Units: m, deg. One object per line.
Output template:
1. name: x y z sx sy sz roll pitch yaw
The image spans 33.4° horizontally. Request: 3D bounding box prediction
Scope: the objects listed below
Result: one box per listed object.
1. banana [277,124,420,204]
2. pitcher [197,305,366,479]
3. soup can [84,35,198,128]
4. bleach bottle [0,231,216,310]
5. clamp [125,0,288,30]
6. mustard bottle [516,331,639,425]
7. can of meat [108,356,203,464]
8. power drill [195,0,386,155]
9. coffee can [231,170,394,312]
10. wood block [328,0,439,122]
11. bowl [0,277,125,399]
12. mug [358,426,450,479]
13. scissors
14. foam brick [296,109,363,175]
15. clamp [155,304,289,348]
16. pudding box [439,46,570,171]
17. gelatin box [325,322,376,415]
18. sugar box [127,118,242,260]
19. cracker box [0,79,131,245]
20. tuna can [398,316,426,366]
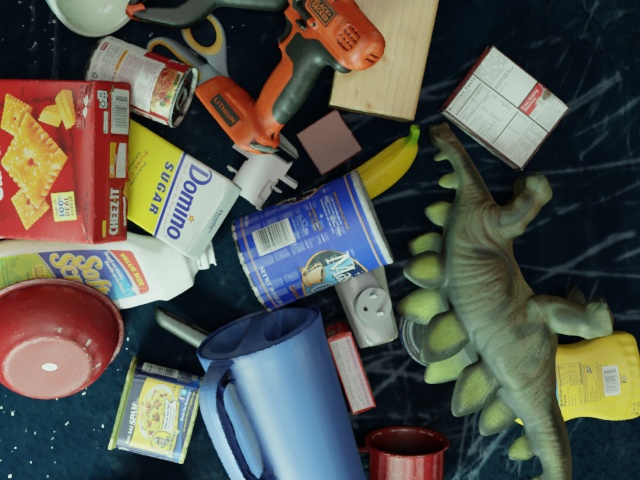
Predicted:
1. banana: 0.031 -0.062 1.154 0.198 0.069 0.037 -32 51 12
2. pitcher: -0.034 0.201 1.105 0.149 0.145 0.243 -20 103 -8
3. soup can: -0.188 -0.167 1.123 0.102 0.068 0.068 21 94 5
4. bleach bottle: -0.240 0.028 1.155 0.250 0.068 0.102 -11 98 -3
5. clamp: -0.120 -0.266 1.133 0.171 0.039 0.120 -35 90 -6
6. mustard bottle: 0.255 0.158 1.183 0.191 0.058 0.096 -6 94 -1
7. can of meat: -0.178 0.188 1.174 0.084 0.057 0.102 15 95 -5
8. power drill: -0.044 -0.195 1.091 0.188 0.057 0.184 -48 63 21
9. coffee can: -0.007 0.001 1.099 0.140 0.103 0.103 -22 96 5
10. wood block: 0.073 -0.235 1.125 0.090 0.091 0.206 11 95 -3
11. bowl: -0.286 0.117 1.124 0.162 0.055 0.162 -7 130 -8
12. mug: 0.083 0.258 1.176 0.117 0.093 0.081 3 101 14
13. scissors: -0.091 -0.177 1.162 0.201 0.016 0.096 28 94 -4
14. foam brick: 0.009 -0.105 1.141 0.051 0.078 0.053 -32 95 3
15. clamp: -0.062 0.124 1.180 0.164 0.036 0.210 -31 98 0
16. pudding box: 0.201 -0.143 1.164 0.113 0.039 0.090 37 94 -3
17. gelatin box: 0.031 0.138 1.166 0.030 0.073 0.089 -20 96 0
18. sugar box: -0.180 -0.063 1.127 0.176 0.048 0.093 31 89 17
19. cracker box: -0.303 -0.084 1.099 0.214 0.072 0.164 4 95 22
20. tuna can: 0.131 0.099 1.186 0.086 0.034 0.086 0 95 -2
